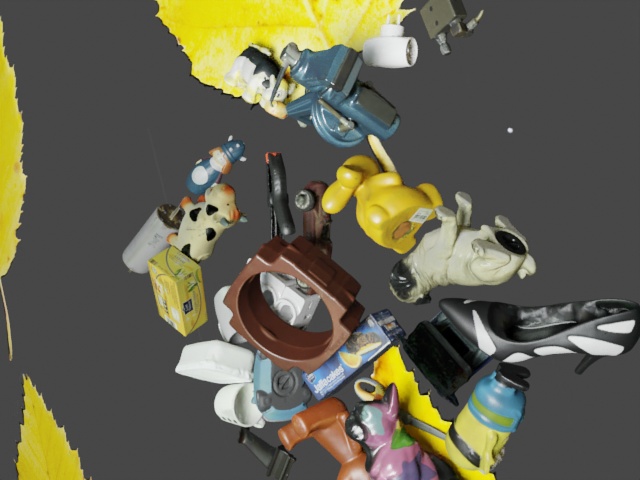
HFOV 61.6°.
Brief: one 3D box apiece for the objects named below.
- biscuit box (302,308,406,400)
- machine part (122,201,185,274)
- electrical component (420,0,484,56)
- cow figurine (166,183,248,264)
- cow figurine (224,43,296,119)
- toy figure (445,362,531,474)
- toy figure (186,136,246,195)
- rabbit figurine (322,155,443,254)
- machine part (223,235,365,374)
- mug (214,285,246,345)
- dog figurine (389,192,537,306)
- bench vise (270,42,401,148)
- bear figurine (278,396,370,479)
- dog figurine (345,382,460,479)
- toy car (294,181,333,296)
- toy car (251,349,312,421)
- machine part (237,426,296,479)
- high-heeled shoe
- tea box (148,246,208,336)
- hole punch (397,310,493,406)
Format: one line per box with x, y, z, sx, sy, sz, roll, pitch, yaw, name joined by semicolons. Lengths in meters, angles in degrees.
0.056;0.204;0.944;0.202;0.063;0.059;-47;68;28;biscuit box
-0.373;-0.001;1.210;0.243;0.079;0.079;-42;72;30;machine part
0.196;-0.340;0.803;0.102;0.045;0.078;68;152;12;electrical component
-0.229;-0.033;1.103;0.127;0.085;0.194;44;121;21;cow figurine
-0.099;-0.293;0.990;0.167;0.068;0.098;43;110;32;cow figurine
0.252;0.265;0.806;0.089;0.082;0.180;32;117;40;toy figure
-0.212;-0.150;1.098;0.064;0.058;0.154;41;123;-20;toy figure
0.080;-0.070;0.861;0.173;0.162;0.121;61;136;35;rabbit figurine
-0.043;0.106;0.891;0.201;0.087;0.201;39;124;1;machine part
-0.174;0.153;1.095;0.109;0.081;0.107;-52;56;39;mug
0.207;0.049;0.814;0.172;0.121;0.190;45;132;27;dog figurine
0.004;-0.224;0.872;0.241;0.223;0.128;4;79;62;bench vise
0.033;0.384;0.945;0.196;0.132;0.120;61;145;19;bear figurine
0.138;0.338;0.861;0.108;0.192;0.219;131;136;-70;dog figurine
-0.002;-0.003;0.945;0.053;0.089;0.202;3;97;30;toy car
-0.086;0.259;1.028;0.103;0.109;0.161;-21;74;58;toy car
-0.113;0.432;1.101;0.139;0.039;0.084;31;117;26;machine part
0.297;0.101;0.740;0.249;0.086;0.145;22;129;13;high-heeled shoe
-0.299;0.109;1.139;0.098;0.068;0.169;32;137;27;tea box
0.202;0.168;0.837;0.142;0.092;0.115;48;148;18;hole punch
